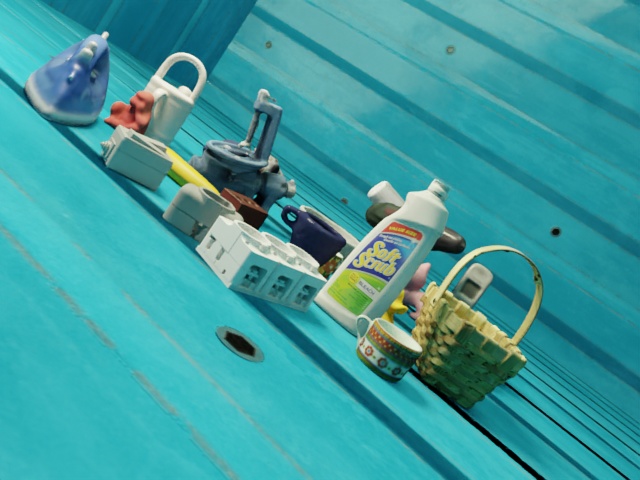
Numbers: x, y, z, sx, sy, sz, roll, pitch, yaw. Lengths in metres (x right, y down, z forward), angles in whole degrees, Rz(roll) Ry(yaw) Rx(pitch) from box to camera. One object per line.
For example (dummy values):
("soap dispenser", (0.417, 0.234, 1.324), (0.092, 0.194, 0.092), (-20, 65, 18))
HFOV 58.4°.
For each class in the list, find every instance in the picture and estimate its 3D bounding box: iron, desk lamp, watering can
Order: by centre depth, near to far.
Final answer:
("iron", (-0.387, -0.274, 0.927), (0.119, 0.141, 0.257), (31, 9, -25))
("watering can", (-0.309, -0.294, 1.178), (0.101, 0.194, 0.172), (31, 9, -26))
("desk lamp", (0.144, -0.019, 1.368), (0.204, 0.213, 0.118), (33, 8, -14))

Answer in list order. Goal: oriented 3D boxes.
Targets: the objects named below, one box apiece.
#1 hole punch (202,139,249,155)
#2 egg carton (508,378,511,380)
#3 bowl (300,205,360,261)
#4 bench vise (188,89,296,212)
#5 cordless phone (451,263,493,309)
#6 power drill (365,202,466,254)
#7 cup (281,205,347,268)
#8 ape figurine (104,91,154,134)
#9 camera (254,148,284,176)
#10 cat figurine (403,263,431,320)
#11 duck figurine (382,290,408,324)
("hole punch", (-0.206, -0.177, 1.289), (0.108, 0.091, 0.101), (37, 8, 15))
("egg carton", (0.358, 0.243, 1.240), (0.150, 0.069, 0.108), (40, 9, 30))
("bowl", (0.011, 0.004, 1.185), (0.167, 0.074, 0.167), (34, 8, -5))
("bench vise", (-0.123, -0.166, 1.101), (0.121, 0.219, 0.208), (41, 10, 39))
("cordless phone", (0.294, 0.150, 1.103), (0.147, 0.185, 0.094), (35, 8, 0))
("power drill", (0.148, 0.031, 1.115), (0.076, 0.208, 0.228), (27, 12, -47))
("cup", (-0.029, 0.007, 0.936), (0.118, 0.095, 0.091), (34, 8, -5))
("ape figurine", (-0.347, -0.241, 1.079), (0.077, 0.092, 0.076), (40, 9, 33))
("camera", (-0.173, -0.192, 1.479), (0.136, 0.100, 0.143), (37, 8, 12))
("cat figurine", (0.219, 0.106, 1.290), (0.127, 0.117, 0.067), (39, 9, 28))
("duck figurine", (0.097, 0.102, 0.930), (0.104, 0.086, 0.078), (41, 10, 37))
